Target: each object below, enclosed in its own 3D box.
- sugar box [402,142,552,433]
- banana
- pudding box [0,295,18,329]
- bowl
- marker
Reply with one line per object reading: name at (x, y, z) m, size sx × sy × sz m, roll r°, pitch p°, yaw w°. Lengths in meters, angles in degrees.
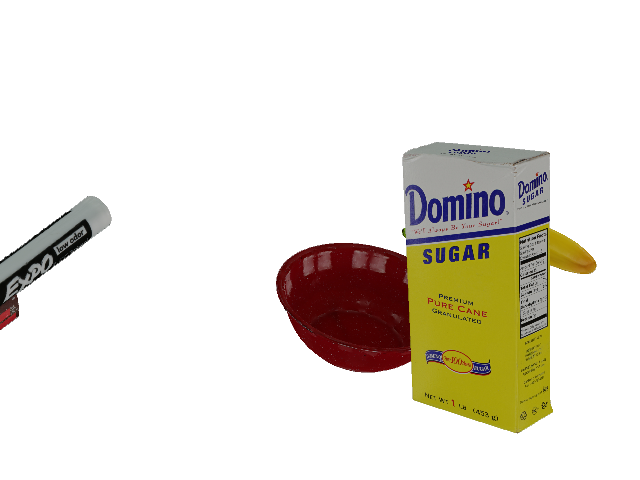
sugar box at (0.102, 0.028, 0.695) m, size 0.048 × 0.176 × 0.094 m, roll -20°, pitch 20°, yaw -41°
banana at (0.188, 0.001, 1.103) m, size 0.198 × 0.037 × 0.069 m, roll 9°, pitch 36°, yaw 19°
pudding box at (-0.331, 0.060, 0.912) m, size 0.114 × 0.039 × 0.090 m, roll 9°, pitch 26°, yaw 19°
bowl at (0.036, 0.068, 0.954) m, size 0.162 × 0.055 × 0.162 m, roll 8°, pitch 32°, yaw -5°
marker at (-0.151, 0.016, 0.525) m, size 0.020 × 0.020 × 0.120 m, roll 0°, pitch 32°, yaw 41°
